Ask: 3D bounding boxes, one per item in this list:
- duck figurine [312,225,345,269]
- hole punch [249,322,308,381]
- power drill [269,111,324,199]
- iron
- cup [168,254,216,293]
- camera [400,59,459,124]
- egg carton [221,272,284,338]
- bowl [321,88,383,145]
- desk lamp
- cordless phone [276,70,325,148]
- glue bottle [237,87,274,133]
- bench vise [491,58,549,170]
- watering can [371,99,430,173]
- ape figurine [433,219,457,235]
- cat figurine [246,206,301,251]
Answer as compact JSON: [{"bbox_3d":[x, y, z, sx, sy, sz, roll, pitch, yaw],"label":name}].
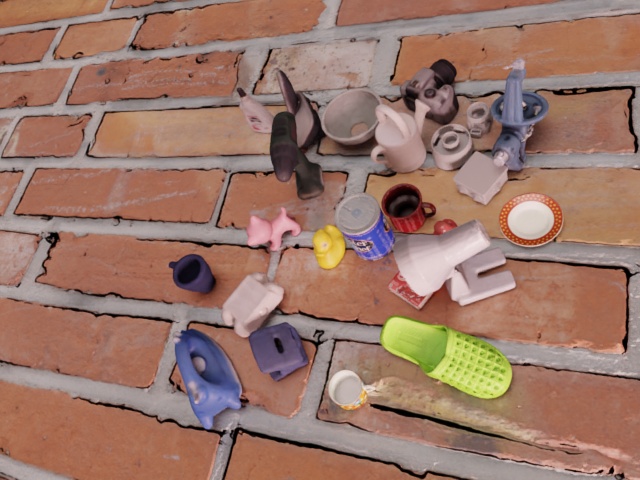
[{"bbox_3d":[0.012,0.005,1.338,0.077,0.086,0.104,0,64,23],"label":"duck figurine"},{"bbox_3d":[-0.092,0.237,1.255,0.101,0.091,0.108,-30,56,5],"label":"hole punch"},{"bbox_3d":[-0.061,-0.192,1.399,0.075,0.209,0.229,-17,58,14],"label":"power drill"},{"bbox_3d":[-0.279,0.281,1.278,0.118,0.142,0.257,-36,56,2],"label":"iron"},{"bbox_3d":[-0.313,0.090,1.422,0.117,0.095,0.092,15,70,28],"label":"cup"},{"bbox_3d":[0.287,-0.383,1.422,0.142,0.101,0.137,36,81,33],"label":"camera"},{"bbox_3d":[-0.158,0.150,1.341,0.107,0.070,0.150,32,79,32],"label":"egg carton"},{"bbox_3d":[0.092,-0.305,1.477,0.167,0.075,0.167,-10,61,18],"label":"bowl"},{"bbox_3d":[0.266,0.043,1.136,0.203,0.214,0.118,-21,58,11],"label":"desk lamp"},{"bbox_3d":[-0.066,-0.343,1.495,0.094,0.185,0.147,-30,56,6],"label":"cordless phone"},{"bbox_3d":[-0.183,-0.356,1.558,0.078,0.174,0.037,5,66,25],"label":"glue bottle"},{"bbox_3d":[0.427,-0.265,1.230,0.121,0.220,0.207,-2,63,22],"label":"bench vise"},{"bbox_3d":[0.184,-0.255,1.340,0.100,0.195,0.173,19,72,30],"label":"watering can"},{"bbox_3d":[0.270,-0.013,1.237,0.078,0.092,0.076,-47,56,-6],"label":"ape figurine"},{"bbox_3d":[-0.124,-0.032,1.395,0.128,0.118,0.067,-40,56,-1],"label":"cat figurine"}]
